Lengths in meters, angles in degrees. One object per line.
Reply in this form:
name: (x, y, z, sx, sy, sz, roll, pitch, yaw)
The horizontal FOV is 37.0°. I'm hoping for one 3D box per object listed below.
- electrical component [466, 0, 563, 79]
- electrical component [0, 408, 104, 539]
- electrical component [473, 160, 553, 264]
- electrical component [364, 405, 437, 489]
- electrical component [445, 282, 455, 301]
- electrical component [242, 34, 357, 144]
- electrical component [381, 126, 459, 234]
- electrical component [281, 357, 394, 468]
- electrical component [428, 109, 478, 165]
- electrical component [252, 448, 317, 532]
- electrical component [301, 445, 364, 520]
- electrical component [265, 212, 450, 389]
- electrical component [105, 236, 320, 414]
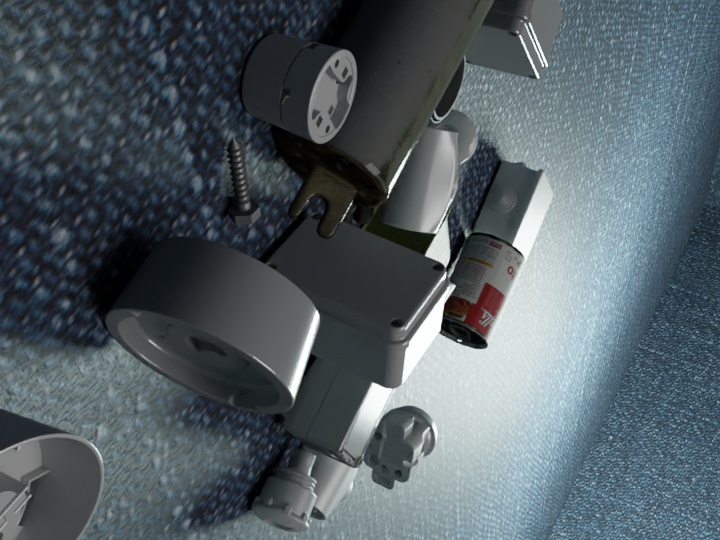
electrical component: (0.109, -0.200, 0.846, 0.057, 0.078, 0.113, -71, 160, -4)
electrical component: (-0.169, 0.106, 0.469, 0.099, 0.064, 0.099, -51, 153, -39)
electrical component: (0.165, -0.062, 1.159, 0.099, 0.048, 0.100, -66, 160, -6)
electrical component: (0.041, 0.169, 1.065, 0.057, 0.058, 0.078, -34, 140, -52)
electrical component: (0.057, 0.031, 0.987, 0.055, 0.045, 0.045, -68, 159, 0)
electrical component: (-0.035, -0.106, 0.620, 0.055, 0.047, 0.055, -51, 153, -39)
electrical component: (0.039, -0.073, 0.822, 0.079, 0.044, 0.077, -146, -114, -67)
electrical component: (-0.014, 0.098, 0.852, 0.096, 0.061, 0.061, -63, 159, -14)
electrical component: (0.078, -0.109, 0.906, 0.062, 0.048, 0.048, -11, 120, -73)
electrical component: (-0.054, 0.173, 0.850, 0.048, 0.048, 0.062, 70, 39, -60)
electrical component: (-0.027, 0.175, 0.920, 0.077, 0.043, 0.079, -58, 157, -26)
electrical component: (-0.005, 0.018, 0.724, 0.078, 0.113, 0.057, -51, 156, -39)
electrical component: (-0.073, 0.024, 0.575, 0.108, 0.108, 0.060, 73, 36, -59)
